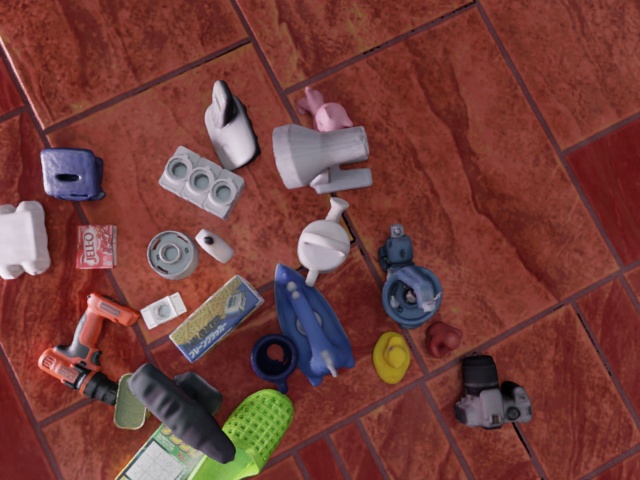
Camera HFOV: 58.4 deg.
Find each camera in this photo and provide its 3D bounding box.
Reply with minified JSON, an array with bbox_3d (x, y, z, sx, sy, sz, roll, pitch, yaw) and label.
[{"bbox_3d":[0.346,0.303,1.154,0.143,0.100,0.137,-6,84,-4],"label":"camera"}]

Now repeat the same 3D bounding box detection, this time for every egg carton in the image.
[{"bbox_3d":[-0.594,0.000,1.137,0.107,0.069,0.150,-10,85,-5],"label":"egg carton"}]

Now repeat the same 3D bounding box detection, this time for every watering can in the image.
[{"bbox_3d":[0.008,0.003,1.116,0.101,0.194,0.173,-1,84,-4],"label":"watering can"}]

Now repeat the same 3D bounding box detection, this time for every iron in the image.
[{"bbox_3d":[-0.025,0.157,1.123,0.118,0.141,0.258,-27,86,-6],"label":"iron"}]

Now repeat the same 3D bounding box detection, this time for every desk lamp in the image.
[{"bbox_3d":[0.011,-0.164,1.124,0.203,0.213,0.118,-9,84,-5],"label":"desk lamp"}]

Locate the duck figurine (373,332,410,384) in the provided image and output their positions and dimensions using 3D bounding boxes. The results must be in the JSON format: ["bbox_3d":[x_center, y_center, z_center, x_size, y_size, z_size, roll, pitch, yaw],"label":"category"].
[{"bbox_3d":[0.149,0.239,1.154,0.077,0.086,0.104,4,84,-3],"label":"duck figurine"}]

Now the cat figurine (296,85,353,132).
[{"bbox_3d":[0.009,-0.265,1.183,0.067,0.117,0.128,-38,87,-7],"label":"cat figurine"}]

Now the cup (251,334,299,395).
[{"bbox_3d":[-0.085,0.242,1.133,0.092,0.095,0.118,-17,85,-5],"label":"cup"}]

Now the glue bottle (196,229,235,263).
[{"bbox_3d":[-0.209,0.007,1.111,0.078,0.173,0.037,37,83,1],"label":"glue bottle"}]

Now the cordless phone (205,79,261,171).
[{"bbox_3d":[-0.177,-0.227,1.132,0.094,0.185,0.147,-24,86,-6],"label":"cordless phone"}]

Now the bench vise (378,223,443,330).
[{"bbox_3d":[0.163,0.075,1.106,0.121,0.219,0.207,-30,86,-6],"label":"bench vise"}]

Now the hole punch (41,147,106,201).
[{"bbox_3d":[-0.494,-0.130,1.147,0.108,0.091,0.101,1,84,-4],"label":"hole punch"}]

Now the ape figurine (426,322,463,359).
[{"bbox_3d":[0.257,0.203,1.163,0.078,0.092,0.076,-19,85,-5],"label":"ape figurine"}]

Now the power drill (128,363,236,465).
[{"bbox_3d":[-0.240,0.311,1.058,0.229,0.208,0.076,37,83,1],"label":"power drill"}]
